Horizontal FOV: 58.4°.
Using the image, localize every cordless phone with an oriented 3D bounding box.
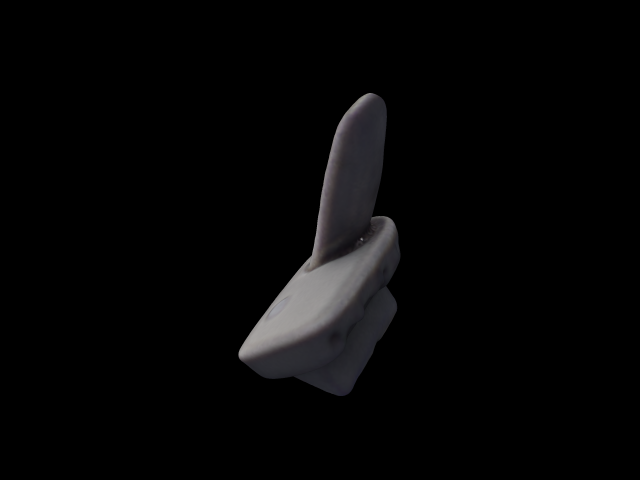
[{"bbox_3d":[0.004,0.001,0.400,0.094,0.185,0.148,14,40,18],"label":"cordless phone"}]
